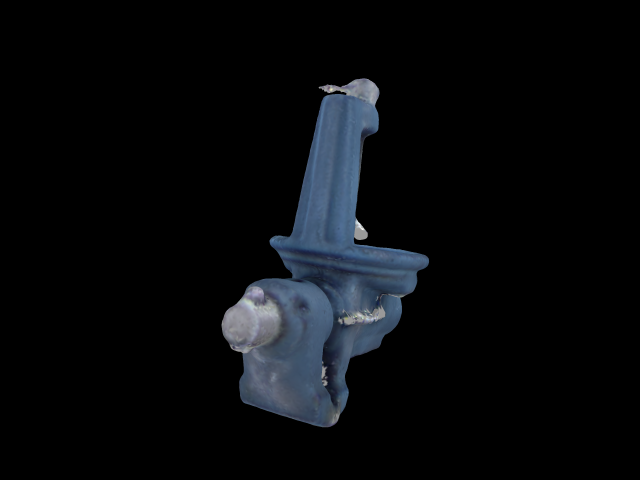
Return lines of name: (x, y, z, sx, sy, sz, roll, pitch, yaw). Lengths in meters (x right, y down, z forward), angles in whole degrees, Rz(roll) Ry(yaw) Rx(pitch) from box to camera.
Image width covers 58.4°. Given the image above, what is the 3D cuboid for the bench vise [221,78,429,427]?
bench vise: (0.015, 0.002, 0.398, 0.121, 0.220, 0.207, 3, 16, 10)
